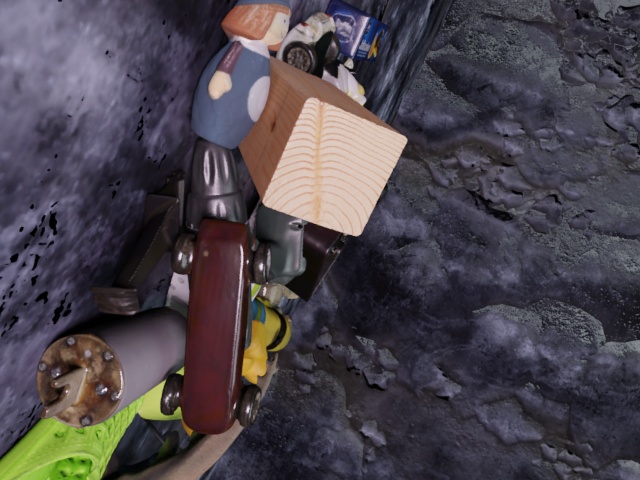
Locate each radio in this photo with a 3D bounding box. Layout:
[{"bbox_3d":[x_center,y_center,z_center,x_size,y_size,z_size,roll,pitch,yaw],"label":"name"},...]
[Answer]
[{"bbox_3d":[-0.002,-0.002,0.827,0.131,0.073,0.229,-55,175,-23],"label":"radio"}]

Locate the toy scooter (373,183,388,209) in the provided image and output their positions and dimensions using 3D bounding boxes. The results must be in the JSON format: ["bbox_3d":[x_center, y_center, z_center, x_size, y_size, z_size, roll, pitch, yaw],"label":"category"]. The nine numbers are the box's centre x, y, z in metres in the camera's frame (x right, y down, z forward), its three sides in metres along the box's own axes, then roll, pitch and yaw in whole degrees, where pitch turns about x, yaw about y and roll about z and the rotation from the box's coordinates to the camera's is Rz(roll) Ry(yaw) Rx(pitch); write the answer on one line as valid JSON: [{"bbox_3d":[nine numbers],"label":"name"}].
[{"bbox_3d":[0.023,-0.113,0.968,0.135,0.184,0.075,-39,-176,42],"label":"toy scooter"}]

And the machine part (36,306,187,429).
[{"bbox_3d":[-0.181,0.110,0.506,0.079,0.079,0.243,-63,174,4],"label":"machine part"}]

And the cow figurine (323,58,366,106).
[{"bbox_3d":[0.016,-0.221,0.760,0.068,0.098,0.167,-23,-165,19],"label":"cow figurine"}]

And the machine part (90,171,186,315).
[{"bbox_3d":[-0.148,0.006,0.466,0.139,0.039,0.084,-74,-171,-47],"label":"machine part"}]

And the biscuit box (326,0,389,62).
[{"bbox_3d":[0.052,-0.302,0.786,0.062,0.059,0.203,-65,174,22],"label":"biscuit box"}]

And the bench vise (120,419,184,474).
[{"bbox_3d":[-0.255,0.379,0.794,0.223,0.129,0.240,-55,157,-3],"label":"bench vise"}]

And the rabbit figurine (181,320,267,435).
[{"bbox_3d":[-0.157,0.201,0.766,0.121,0.162,0.173,112,-15,-55],"label":"rabbit figurine"}]

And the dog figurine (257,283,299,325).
[{"bbox_3d":[-0.104,0.074,1.012,0.190,0.121,0.172,96,7,-48],"label":"dog figurine"}]

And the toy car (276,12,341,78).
[{"bbox_3d":[-0.031,-0.176,0.651,0.073,0.056,0.201,-46,163,-47],"label":"toy car"}]

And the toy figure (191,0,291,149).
[{"bbox_3d":[-0.062,-0.155,0.451,0.154,0.058,0.064,-66,-158,14],"label":"toy figure"}]

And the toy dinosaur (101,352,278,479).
[{"bbox_3d":[-0.209,0.298,0.540,0.471,0.105,0.199,-38,-151,-2],"label":"toy dinosaur"}]

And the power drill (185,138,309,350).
[{"bbox_3d":[-0.078,-0.002,0.606,0.207,0.086,0.231,-35,129,-74],"label":"power drill"}]

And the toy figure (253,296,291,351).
[{"bbox_3d":[-0.118,0.140,0.917,0.082,0.089,0.180,-43,145,0],"label":"toy figure"}]

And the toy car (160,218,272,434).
[{"bbox_3d":[-0.094,0.081,0.498,0.053,0.089,0.202,-41,137,-81],"label":"toy car"}]
